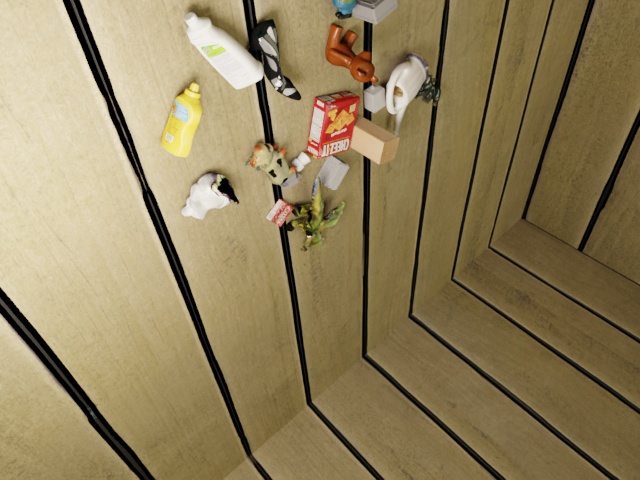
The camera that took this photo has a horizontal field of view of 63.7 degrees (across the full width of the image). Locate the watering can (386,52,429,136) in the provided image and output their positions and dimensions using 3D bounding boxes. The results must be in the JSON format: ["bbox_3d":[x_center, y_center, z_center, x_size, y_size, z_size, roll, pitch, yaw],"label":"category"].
[{"bbox_3d":[0.324,-0.566,1.972,0.226,0.105,0.341,-54,158,-13],"label":"watering can"}]

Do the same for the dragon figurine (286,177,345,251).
[{"bbox_3d":[0.006,-0.101,2.005,0.246,0.123,0.401,-25,149,-45],"label":"dragon figurine"}]

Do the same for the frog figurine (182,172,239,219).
[{"bbox_3d":[-0.347,-0.130,1.576,0.158,0.124,0.137,-24,165,23],"label":"frog figurine"}]
